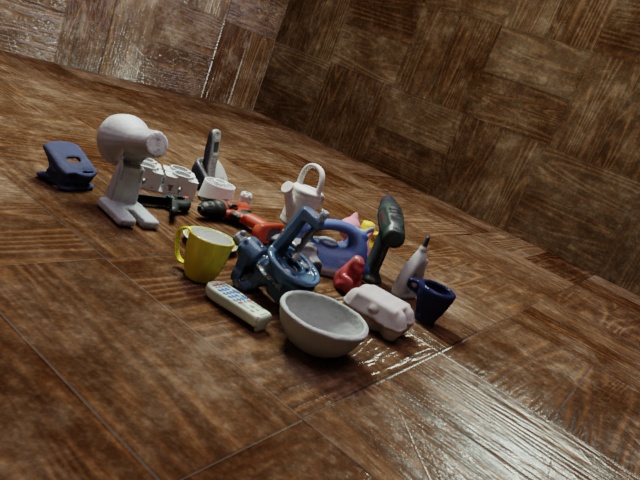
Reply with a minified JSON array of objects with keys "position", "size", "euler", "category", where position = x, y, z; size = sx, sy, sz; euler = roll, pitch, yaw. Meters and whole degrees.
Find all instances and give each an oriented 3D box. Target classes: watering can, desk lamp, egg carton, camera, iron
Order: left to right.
[{"position":[-0.418,-0.162,1.285],"size":[0.118,0.213,0.202],"euler":[3,24,-48],"category":"desk lamp"},{"position":[-0.082,0.038,1.272],"size":[0.137,0.101,0.142],"euler":[5,23,-46],"category":"camera"},{"position":[-0.045,-0.135,1.711],"size":[0.100,0.194,0.173],"euler":[26,17,16],"category":"watering can"},{"position":[0.013,0.005,1.426],"size":[0.259,0.141,0.118],"euler":[14,17,-24],"category":"iron"},{"position":[0.125,0.152,1.223],"size":[0.150,0.069,0.107],"euler":[28,17,23],"category":"egg carton"}]

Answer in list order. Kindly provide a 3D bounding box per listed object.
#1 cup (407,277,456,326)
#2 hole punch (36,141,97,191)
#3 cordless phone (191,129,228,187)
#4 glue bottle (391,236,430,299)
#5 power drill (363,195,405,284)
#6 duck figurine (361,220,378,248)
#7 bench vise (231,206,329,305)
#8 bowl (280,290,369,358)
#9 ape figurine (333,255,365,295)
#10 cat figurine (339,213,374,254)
[{"position":[0.248,0.147,1.351],"size":[0.117,0.095,0.092],"euler":[25,16,12],"category":"cup"},{"position":[-0.581,-0.172,1.333],"size":[0.101,0.091,0.109],"euler":[26,17,17],"category":"hole punch"},{"position":[-0.317,-0.246,1.739],"size":[0.094,0.185,0.148],"euler":[23,16,6],"category":"cordless phone"},{"position":[0.244,0.068,1.459],"size":[0.078,0.173,0.037],"euler":[6,22,-44],"category":"glue bottle"},{"position":[0.160,-0.001,1.512],"size":[0.076,0.208,0.229],"euler":[18,16,-10],"category":"power drill"},{"position":[0.134,-0.020,1.764],"size":[0.104,0.086,0.078],"euler":[24,16,7],"category":"duck figurine"},{"position":[-0.079,0.020,1.119],"size":[0.207,0.220,0.121],"euler":[22,16,3],"category":"bench vise"},{"position":[-0.003,0.161,1.021],"size":[0.167,0.075,0.167],"euler":[20,16,-6],"category":"bowl"},{"position":[0.076,0.080,1.353],"size":[0.078,0.092,0.075],"euler":[4,23,-46],"category":"ape figurine"},{"position":[0.100,-0.019,1.660],"size":[0.128,0.118,0.067],"euler":[13,18,-28],"category":"cat figurine"}]
